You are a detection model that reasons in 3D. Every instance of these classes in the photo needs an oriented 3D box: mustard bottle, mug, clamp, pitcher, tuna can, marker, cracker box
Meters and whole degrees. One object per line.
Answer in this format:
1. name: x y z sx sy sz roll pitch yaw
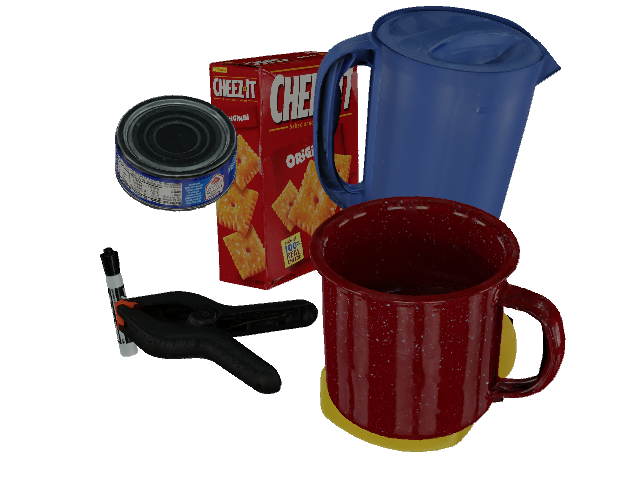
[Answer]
1. mustard bottle: 0.081 0.076 0.730 0.096 0.058 0.191 8 20 25
2. mug: 0.053 0.039 0.486 0.117 0.081 0.093 11 32 22
3. clamp: -0.088 0.072 0.908 0.172 0.039 0.120 16 26 19
4. pitcher: 0.084 -0.059 0.868 0.149 0.243 0.144 26 36 28
5. tuna can: -0.101 -0.063 0.746 0.086 0.086 0.034 0 -42 -9
6. marker: -0.215 0.065 1.138 0.020 0.121 0.020 -8 18 2
7. cracker box: -0.029 -0.075 1.062 0.072 0.214 0.163 10 18 34

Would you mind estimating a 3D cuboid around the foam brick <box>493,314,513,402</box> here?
1. foam brick: 0.129 0.096 0.927 0.051 0.078 0.053 -2 17 -20
